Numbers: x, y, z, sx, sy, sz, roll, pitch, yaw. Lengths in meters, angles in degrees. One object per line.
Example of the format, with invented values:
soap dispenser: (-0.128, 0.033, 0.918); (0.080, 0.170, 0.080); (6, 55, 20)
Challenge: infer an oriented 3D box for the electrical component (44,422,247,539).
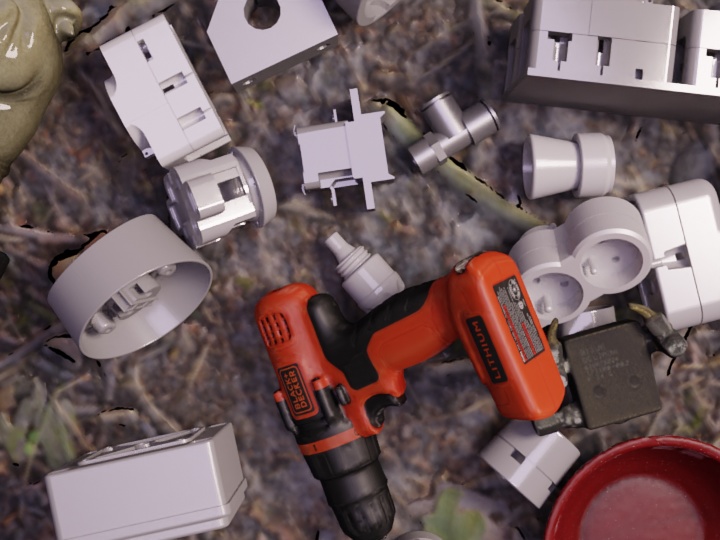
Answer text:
electrical component: (-0.135, 0.141, 0.701); (0.109, 0.108, 0.056); (-12, 88, -1)

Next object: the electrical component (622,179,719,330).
electrical component: (0.221, -0.011, 0.731); (0.059, 0.054, 0.095); (-14, 91, -1)

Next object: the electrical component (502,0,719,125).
electrical component: (0.196, -0.138, 0.703); (0.186, 0.105, 0.060); (6, 90, -1)

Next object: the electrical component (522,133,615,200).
electrical component: (0.142, -0.071, 0.734); (0.055, 0.045, 0.045); (-2, 91, -1)

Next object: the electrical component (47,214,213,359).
electrical component: (-0.152, 0.012, 0.707); (0.099, 0.099, 0.064); (-41, 85, 0)

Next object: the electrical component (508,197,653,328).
electrical component: (0.125, -0.005, 0.722); (0.138, 0.073, 0.052); (-32, 120, 23)

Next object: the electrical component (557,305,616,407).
electrical component: (0.139, 0.067, 0.736); (0.079, 0.043, 0.077); (-8, 91, -1)

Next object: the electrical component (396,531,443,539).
electrical component: (0.042, 0.208, 0.734); (0.055, 0.047, 0.055); (0, 91, -1)

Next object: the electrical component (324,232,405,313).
electrical component: (0.000, 0.000, 0.738); (0.035, 0.035, 0.061); (-42, 89, 0)

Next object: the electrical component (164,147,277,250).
electrical component: (-0.092, -0.049, 0.719); (0.057, 0.078, 0.058); (-22, 90, -21)

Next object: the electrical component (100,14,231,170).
electrical component: (-0.134, -0.116, 0.727); (0.056, 0.050, 0.089); (-27, 91, 0)

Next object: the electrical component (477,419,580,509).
electrical component: (0.116, 0.126, 0.731); (0.055, 0.055, 0.047); (42, 86, -1)

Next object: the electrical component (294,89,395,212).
electrical component: (-0.011, -0.079, 0.733); (0.064, 0.042, 0.081); (-8, 90, 1)

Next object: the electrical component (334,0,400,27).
electrical component: (0.011, -0.221, 0.702); (0.060, 0.108, 0.108); (41, 90, 5)
